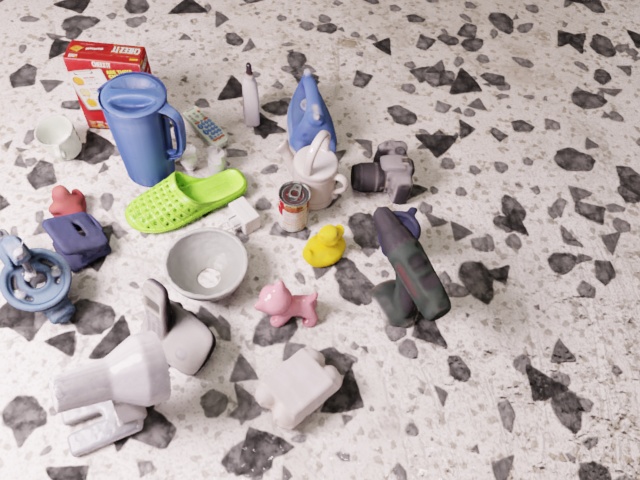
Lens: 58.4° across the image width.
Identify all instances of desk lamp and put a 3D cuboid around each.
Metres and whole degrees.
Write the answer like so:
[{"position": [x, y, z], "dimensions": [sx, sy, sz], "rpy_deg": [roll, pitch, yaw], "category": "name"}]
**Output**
[{"position": [-0.341, 0.252, 0.940], "dimensions": [0.203, 0.213, 0.117], "rpy_deg": [-21, 61, -18], "category": "desk lamp"}]

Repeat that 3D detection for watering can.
[{"position": [-0.017, -0.161, 1.249], "dimensions": [0.173, 0.194, 0.101], "rpy_deg": [9, 57, 1], "category": "watering can"}]

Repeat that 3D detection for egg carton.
[{"position": [-0.040, 0.268, 1.045], "dimensions": [0.150, 0.069, 0.107], "rpy_deg": [-36, 67, -25], "category": "egg carton"}]

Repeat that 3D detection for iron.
[{"position": [-0.024, -0.330, 1.389], "dimensions": [0.119, 0.141, 0.258], "rpy_deg": [-5, 58, -9], "category": "iron"}]

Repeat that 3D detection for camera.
[{"position": [0.141, -0.164, 1.322], "dimensions": [0.137, 0.101, 0.143], "rpy_deg": [-2, 57, -6], "category": "camera"}]

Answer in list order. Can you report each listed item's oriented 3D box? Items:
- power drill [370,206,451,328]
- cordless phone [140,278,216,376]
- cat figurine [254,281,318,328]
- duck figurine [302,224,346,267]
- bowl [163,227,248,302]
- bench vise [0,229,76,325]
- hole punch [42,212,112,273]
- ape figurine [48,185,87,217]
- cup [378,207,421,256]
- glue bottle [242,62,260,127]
[{"position": [0.158, 0.073, 1.107], "dimensions": [0.076, 0.208, 0.229], "rpy_deg": [-25, 63, -19], "category": "power drill"}, {"position": [-0.261, 0.152, 1.029], "dimensions": [0.147, 0.185, 0.094], "rpy_deg": [30, 60, 14], "category": "cordless phone"}, {"position": [-0.064, 0.119, 1.110], "dimensions": [0.128, 0.118, 0.067], "rpy_deg": [-2, 57, -7], "category": "cat figurine"}, {"position": [0.011, 0.004, 1.210], "dimensions": [0.105, 0.086, 0.077], "rpy_deg": [-31, 65, -22], "category": "duck figurine"}, {"position": [-0.226, 0.061, 1.157], "dimensions": [0.167, 0.075, 0.167], "rpy_deg": [3, 57, -4], "category": "bowl"}, {"position": [-0.554, 0.047, 1.048], "dimensions": [0.207, 0.220, 0.122], "rpy_deg": [26, 59, 11], "category": "bench vise"}, {"position": [-0.494, -0.009, 1.166], "dimensions": [0.101, 0.091, 0.108], "rpy_deg": [-35, 67, -24], "category": "hole punch"}, {"position": [-0.536, -0.082, 1.209], "dimensions": [0.078, 0.092, 0.076], "rpy_deg": [-26, 63, -20], "category": "ape figurine"}, {"position": [0.169, -0.011, 1.230], "dimensions": [0.091, 0.095, 0.118], "rpy_deg": [30, 60, 14], "category": "cup"}, {"position": [-0.168, -0.356, 1.372], "dimensions": [0.037, 0.173, 0.078], "rpy_deg": [-10, 59, -11], "category": "glue bottle"}]
